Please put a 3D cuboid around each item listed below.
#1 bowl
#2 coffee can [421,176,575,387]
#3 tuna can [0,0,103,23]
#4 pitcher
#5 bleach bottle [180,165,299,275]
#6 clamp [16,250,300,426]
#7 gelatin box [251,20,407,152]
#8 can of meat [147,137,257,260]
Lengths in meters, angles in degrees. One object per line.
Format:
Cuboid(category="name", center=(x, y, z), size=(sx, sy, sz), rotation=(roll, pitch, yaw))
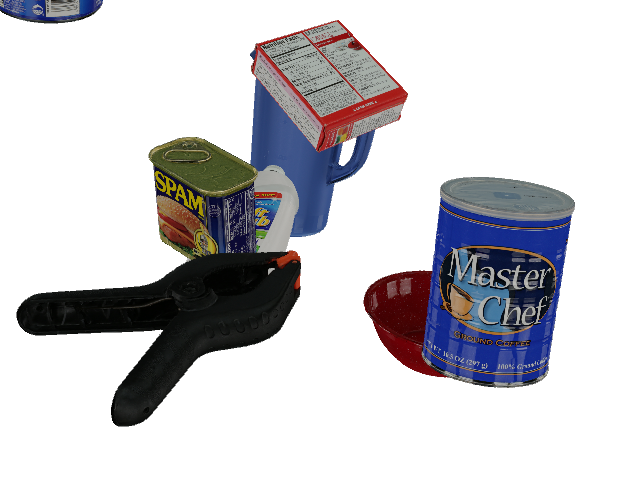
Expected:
Cuboid(category="bowl", center=(0.121, 0.092, 1.086), size=(0.162, 0.055, 0.162), rotation=(5, 26, -3))
Cuboid(category="coffee can", center=(0.137, 0.030, 0.838), size=(0.103, 0.140, 0.103), rotation=(4, 17, -2))
Cuboid(category="tuna can", center=(-0.206, -0.196, 0.803), size=(0.086, 0.034, 0.086), rotation=(6, 36, -4))
Cuboid(category="pitcher", center=(-0.020, -0.129, 1.389), size=(0.144, 0.243, 0.149), rotation=(0, 23, -18))
Cuboid(category="bleach bottle", center=(-0.086, -0.011, 1.212), size=(0.102, 0.068, 0.250), rotation=(3, 35, 9))
Cuboid(category="clamp", center=(-0.075, 0.049, 0.615), size=(0.171, 0.039, 0.120), rotation=(-17, 42, -26))
Cuboid(category="gelatin box", center=(0.005, -0.110, 0.748), size=(0.073, 0.089, 0.030), rotation=(-24, -30, -28))
Cuboid(category="can of meat", center=(-0.100, -0.030, 0.917), size=(0.057, 0.084, 0.102), rotation=(-26, 41, -35))
